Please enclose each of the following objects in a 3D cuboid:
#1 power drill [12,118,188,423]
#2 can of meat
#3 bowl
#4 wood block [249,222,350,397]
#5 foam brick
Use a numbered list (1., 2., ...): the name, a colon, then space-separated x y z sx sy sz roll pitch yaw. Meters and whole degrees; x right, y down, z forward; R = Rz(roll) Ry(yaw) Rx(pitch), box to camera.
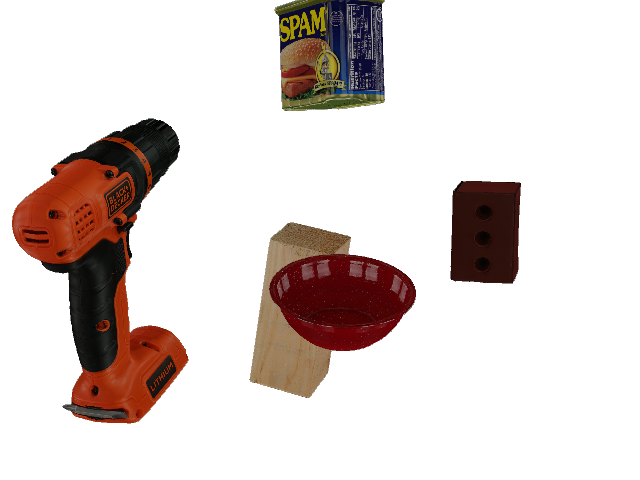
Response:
1. power drill: -0.142 0.020 0.763 0.057 0.188 0.184 3 25 21
2. can of meat: 0.008 -0.148 0.851 0.057 0.084 0.102 -4 3 -33
3. bowl: 0.024 0.075 1.183 0.162 0.055 0.162 1 28 -1
4. wood block: -0.028 0.092 1.436 0.090 0.206 0.090 14 20 13
5. foam brick: 0.137 -0.007 0.885 0.053 0.078 0.051 2 15 15
